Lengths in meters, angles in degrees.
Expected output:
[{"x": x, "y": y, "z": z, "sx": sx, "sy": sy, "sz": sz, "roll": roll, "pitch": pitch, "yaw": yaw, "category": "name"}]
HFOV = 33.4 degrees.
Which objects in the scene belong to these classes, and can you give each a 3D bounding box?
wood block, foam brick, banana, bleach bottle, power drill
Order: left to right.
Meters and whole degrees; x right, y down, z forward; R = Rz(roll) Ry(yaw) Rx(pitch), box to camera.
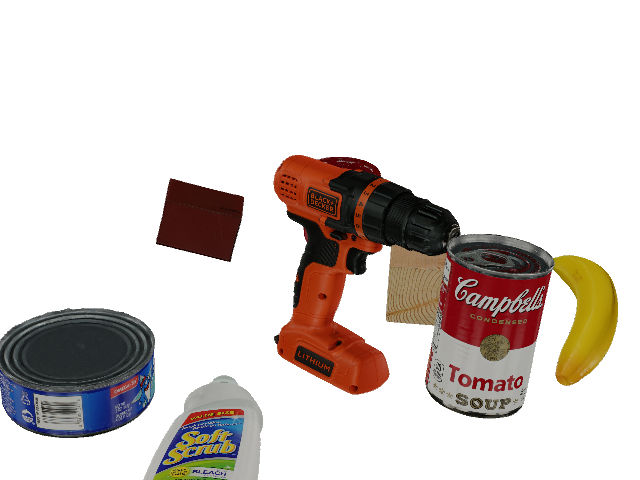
[{"x": -0.119, "y": -0.020, "z": 1.058, "sx": 0.078, "sy": 0.051, "sz": 0.053, "roll": 14, "pitch": 26, "yaw": -8, "category": "foam brick"}, {"x": -0.105, "y": 0.194, "z": 0.934, "sx": 0.102, "sy": 0.068, "sz": 0.251, "roll": -1, "pitch": 23, "yaw": 1, "category": "bleach bottle"}, {"x": 0.031, "y": 0.033, "z": 0.914, "sx": 0.185, "sy": 0.188, "sz": 0.057, "roll": 24, "pitch": 26, "yaw": 38, "category": "power drill"}, {"x": 0.148, "y": 0.039, "z": 1.595, "sx": 0.091, "sy": 0.090, "sz": 0.206, "roll": 4, "pitch": 24, "yaw": 4, "category": "wood block"}, {"x": 0.245, "y": 0.066, "z": 0.999, "sx": 0.070, "sy": 0.037, "sz": 0.197, "roll": -26, "pitch": 24, "yaw": 19, "category": "banana"}]

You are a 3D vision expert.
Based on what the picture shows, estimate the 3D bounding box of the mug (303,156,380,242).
[{"x": 0.028, "y": -0.043, "z": 1.203, "sx": 0.093, "sy": 0.081, "sz": 0.117, "roll": 19, "pitch": 36, "yaw": 31, "category": "mug"}]

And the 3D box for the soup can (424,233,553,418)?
[{"x": 0.107, "y": 0.055, "z": 0.691, "sx": 0.068, "sy": 0.102, "sz": 0.068, "roll": 6, "pitch": 21, "yaw": -3, "category": "soup can"}]

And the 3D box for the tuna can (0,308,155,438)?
[{"x": -0.134, "y": 0.072, "z": 0.592, "sx": 0.086, "sy": 0.034, "sz": 0.086, "roll": 1, "pitch": 25, "yaw": -1, "category": "tuna can"}]
